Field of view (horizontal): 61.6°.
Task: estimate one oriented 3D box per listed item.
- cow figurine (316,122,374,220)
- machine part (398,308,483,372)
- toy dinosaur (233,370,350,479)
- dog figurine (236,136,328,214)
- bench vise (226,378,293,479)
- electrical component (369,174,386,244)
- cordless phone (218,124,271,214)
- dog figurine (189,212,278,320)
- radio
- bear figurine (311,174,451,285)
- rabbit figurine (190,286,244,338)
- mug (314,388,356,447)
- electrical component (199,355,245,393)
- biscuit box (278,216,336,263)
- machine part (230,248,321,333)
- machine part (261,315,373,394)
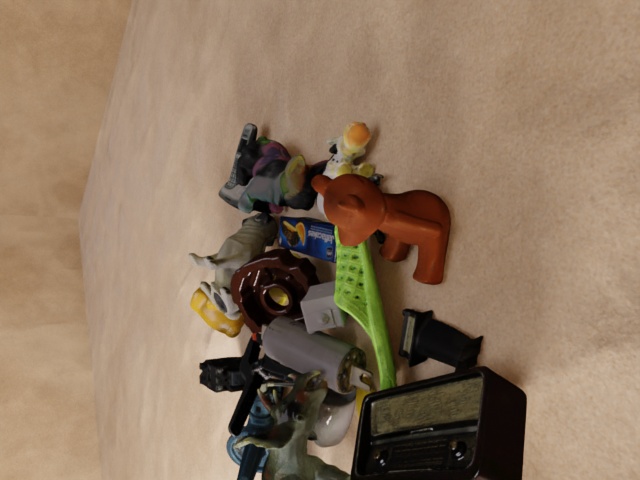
[{"bbox_3d":[0.038,-0.117,0.899,0.098,0.068,0.167,39,118,61],"label":"cow figurine"},{"bbox_3d":[0.156,0.140,0.726,0.139,0.039,0.084,7,85,59],"label":"machine part"},{"bbox_3d":[-0.033,0.405,0.833,0.192,0.131,0.404,15,117,36],"label":"toy dinosaur"},{"bbox_3d":[-0.065,-0.134,1.021,0.219,0.108,0.191,-24,65,51],"label":"dog figurine"},{"bbox_3d":[-0.119,0.382,1.016,0.241,0.129,0.223,-72,-2,-59],"label":"bench vise"},{"bbox_3d":[0.089,-0.055,0.838,0.078,0.045,0.102,85,164,-48],"label":"electrical component"},{"bbox_3d":[-0.147,-0.157,1.172,0.147,0.088,0.184,28,107,55],"label":"cordless phone"},{"bbox_3d":[-0.148,0.050,1.114,0.121,0.190,0.172,19,131,47],"label":"dog figurine"},{"bbox_3d":[0.137,0.247,0.661,0.229,0.073,0.131,-34,30,48],"label":"radio"},{"bbox_3d":[0.079,-0.017,0.709,0.120,0.196,0.131,36,118,49],"label":"bear figurine"},{"bbox_3d":[-0.189,0.119,1.194,0.163,0.121,0.173,40,102,48],"label":"rabbit figurine"},{"bbox_3d":[0.006,0.292,0.891,0.081,0.109,0.107,39,132,53],"label":"mug"},{"bbox_3d":[-0.190,0.292,1.176,0.134,0.115,0.058,-5,88,57],"label":"electrical component"},{"bbox_3d":[-0.002,-0.003,0.955,0.203,0.059,0.062,13,99,56],"label":"biscuit box"},{"bbox_3d":[-0.073,0.100,0.976,0.180,0.056,0.179,7,113,16],"label":"machine part"},{"bbox_3d":[-0.012,0.184,0.881,0.244,0.079,0.079,17,103,40],"label":"machine part"}]
